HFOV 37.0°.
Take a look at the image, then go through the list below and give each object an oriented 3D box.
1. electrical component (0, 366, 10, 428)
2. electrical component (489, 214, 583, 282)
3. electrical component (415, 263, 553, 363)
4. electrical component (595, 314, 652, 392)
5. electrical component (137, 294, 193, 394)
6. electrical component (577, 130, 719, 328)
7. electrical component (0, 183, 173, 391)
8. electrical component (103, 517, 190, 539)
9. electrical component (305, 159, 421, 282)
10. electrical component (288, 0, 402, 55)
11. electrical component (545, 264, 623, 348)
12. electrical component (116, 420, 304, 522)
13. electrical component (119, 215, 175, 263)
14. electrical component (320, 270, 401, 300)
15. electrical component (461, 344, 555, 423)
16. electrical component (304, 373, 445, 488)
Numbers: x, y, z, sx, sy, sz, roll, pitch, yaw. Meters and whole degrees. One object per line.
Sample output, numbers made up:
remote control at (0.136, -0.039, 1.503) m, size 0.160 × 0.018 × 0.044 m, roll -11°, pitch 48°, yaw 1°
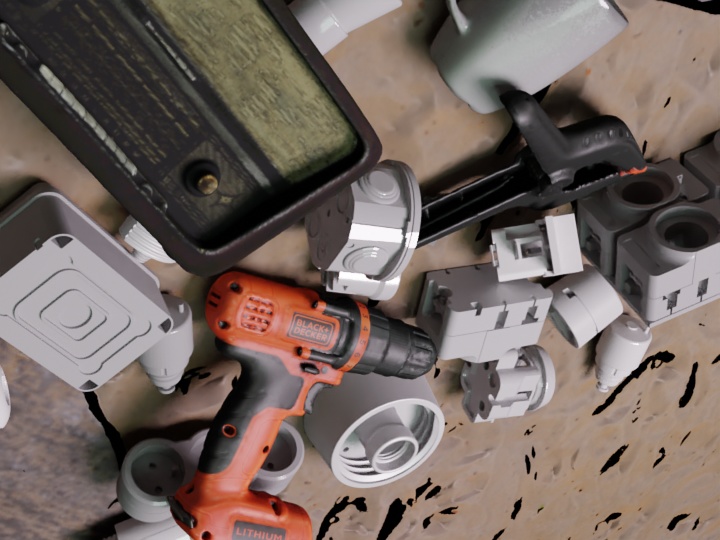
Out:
electrical component at (-0.255, 0.082, 0.679) m, size 0.062 × 0.048 × 0.048 m, roll -12°, pitch 133°, yaw -12°
electrical component at (0.128, -0.015, 0.793) m, size 0.064 × 0.042 × 0.081 m, roll -8°, pitch 177°, yaw 8°
electrical component at (0.094, 0.033, 0.830) m, size 0.089 × 0.050 × 0.055 m, roll -8°, pitch 130°, yaw -24°
electrical component at (0.227, 0.075, 0.949) m, size 0.040 × 0.040 × 0.078 m, roll -5°, pitch 129°, yaw -26°
electrical component at (-0.133, 0.052, 0.725) m, size 0.040 × 0.040 × 0.078 m, roll -13°, pitch 133°, yaw -20°
electrical component at (0.273, -0.044, 0.825) m, size 0.186 × 0.105 × 0.060 m, roll -22°, pitch 135°, yaw -12°
electrical component at (-0.178, 0.011, 0.651) m, size 0.078 × 0.057 × 0.113 m, roll -38°, pitch 136°, yaw 4°
electrical component at (-0.175, 0.215, 0.840) m, size 0.081 × 0.043 × 0.043 m, roll -20°, pitch 135°, yaw -13°
electrical component at (0.002, -0.034, 0.699) m, size 0.051 × 0.080 × 0.080 m, roll 6°, pitch 124°, yaw -27°
electrical component at (-0.014, -0.150, 0.616) m, size 0.065 × 0.044 × 0.044 m, roll -36°, pitch 136°, yaw 10°
electrical component at (0.179, 0.028, 0.872) m, size 0.047 × 0.055 × 0.055 m, roll -35°, pitch 136°, yaw -3°
electrical component at (-0.116, 0.157, 0.818) m, size 0.138 × 0.052 × 0.073 m, roll -8°, pitch 152°, yaw -24°
electrical component at (-0.112, -0.037, 0.656) m, size 0.043 × 0.043 × 0.081 m, roll 27°, pitch 111°, yaw -42°
electrical component at (0.000, 0.000, 0.756) m, size 0.046 × 0.040 × 0.040 m, roll 5°, pitch 125°, yaw -26°
electrical component at (0.124, 0.090, 0.891) m, size 0.057 × 0.058 × 0.078 m, roll -2°, pitch 128°, yaw -25°
electrical component at (0.016, 0.127, 0.859) m, size 0.108 × 0.060 × 0.108 m, roll -16°, pitch 133°, yaw -17°
